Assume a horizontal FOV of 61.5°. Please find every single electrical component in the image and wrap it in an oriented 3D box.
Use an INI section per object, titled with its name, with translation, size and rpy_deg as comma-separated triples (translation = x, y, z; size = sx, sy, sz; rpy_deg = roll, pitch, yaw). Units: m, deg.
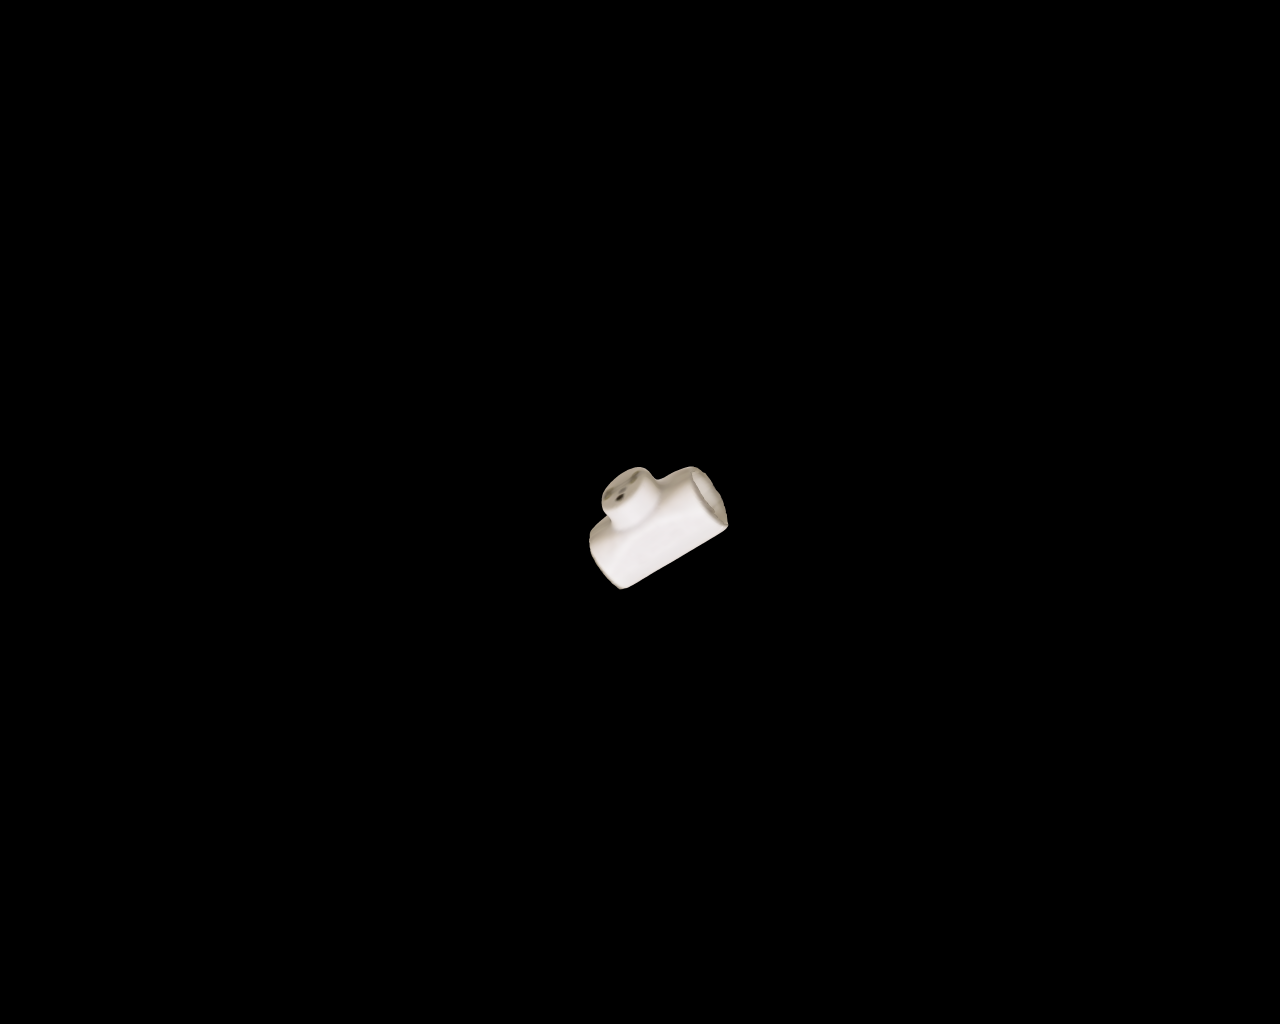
[electrical component]
translation = 0.001, -0.003, 0.650
size = 0.077, 0.079, 0.044
rpy_deg = -32, 26, 18
